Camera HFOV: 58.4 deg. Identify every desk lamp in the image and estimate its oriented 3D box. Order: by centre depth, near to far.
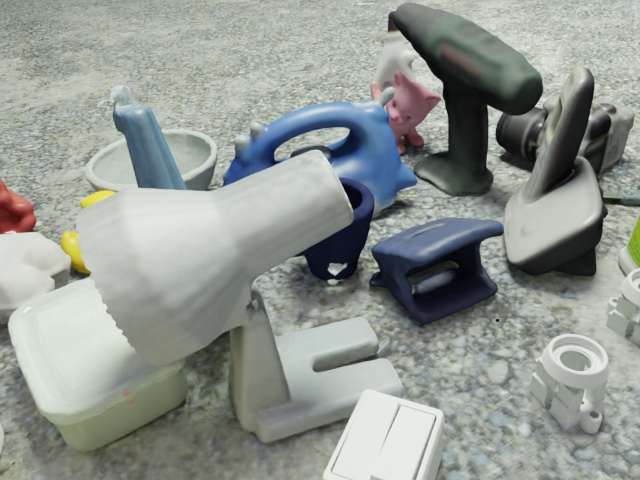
[{"bbox_3d":[-0.049,0.043,0.429,0.203,0.214,0.117,-14,36,-12],"label":"desk lamp"}]

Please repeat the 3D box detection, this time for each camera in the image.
[{"bbox_3d":[0.315,-0.147,0.756,0.143,0.101,0.136,-27,41,-29],"label":"camera"}]

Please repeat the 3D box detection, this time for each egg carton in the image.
[{"bbox_3d":[-0.340,0.045,0.590,0.150,0.069,0.107,-5,35,0],"label":"egg carton"}]

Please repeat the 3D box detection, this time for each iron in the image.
[{"bbox_3d":[-0.018,-0.098,0.691,0.258,0.142,0.118,-13,35,-11],"label":"iron"}]

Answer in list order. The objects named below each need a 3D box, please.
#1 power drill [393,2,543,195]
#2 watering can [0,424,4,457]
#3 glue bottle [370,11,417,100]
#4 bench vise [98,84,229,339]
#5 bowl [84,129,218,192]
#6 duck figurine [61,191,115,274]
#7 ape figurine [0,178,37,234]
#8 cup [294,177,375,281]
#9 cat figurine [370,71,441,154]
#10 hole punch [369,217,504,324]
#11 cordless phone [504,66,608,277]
[{"bbox_3d":[0.168,-0.173,0.716,0.076,0.209,0.228,-23,39,-24],"label":"power drill"},{"bbox_3d":[-0.316,0.102,0.395,0.173,0.194,0.100,-11,35,-9],"label":"watering can"},{"bbox_3d":[0.115,-0.262,0.882,0.078,0.173,0.037,0,35,7],"label":"glue bottle"},{"bbox_3d":[-0.128,-0.026,0.533,0.206,0.220,0.122,21,42,32],"label":"bench vise"},{"bbox_3d":[-0.210,-0.078,0.745,0.167,0.075,0.167,-3,35,3],"label":"bowl"},{"bbox_3d":[-0.243,-0.014,0.648,0.104,0.086,0.077,-10,35,-6],"label":"duck figurine"},{"bbox_3d":[-0.393,-0.038,0.696,0.078,0.092,0.076,-15,36,-13],"label":"ape figurine"},{"bbox_3d":[0.005,0.002,0.585,0.091,0.095,0.118,15,40,27],"label":"cup"},{"bbox_3d":[0.114,-0.193,0.832,0.067,0.118,0.127,-24,39,-25],"label":"cat figurine"},{"bbox_3d":[0.110,0.012,0.561,0.109,0.091,0.100,-20,37,-20],"label":"hole punch"},{"bbox_3d":[0.242,-0.068,0.577,0.094,0.185,0.147,3,36,11],"label":"cordless phone"}]
